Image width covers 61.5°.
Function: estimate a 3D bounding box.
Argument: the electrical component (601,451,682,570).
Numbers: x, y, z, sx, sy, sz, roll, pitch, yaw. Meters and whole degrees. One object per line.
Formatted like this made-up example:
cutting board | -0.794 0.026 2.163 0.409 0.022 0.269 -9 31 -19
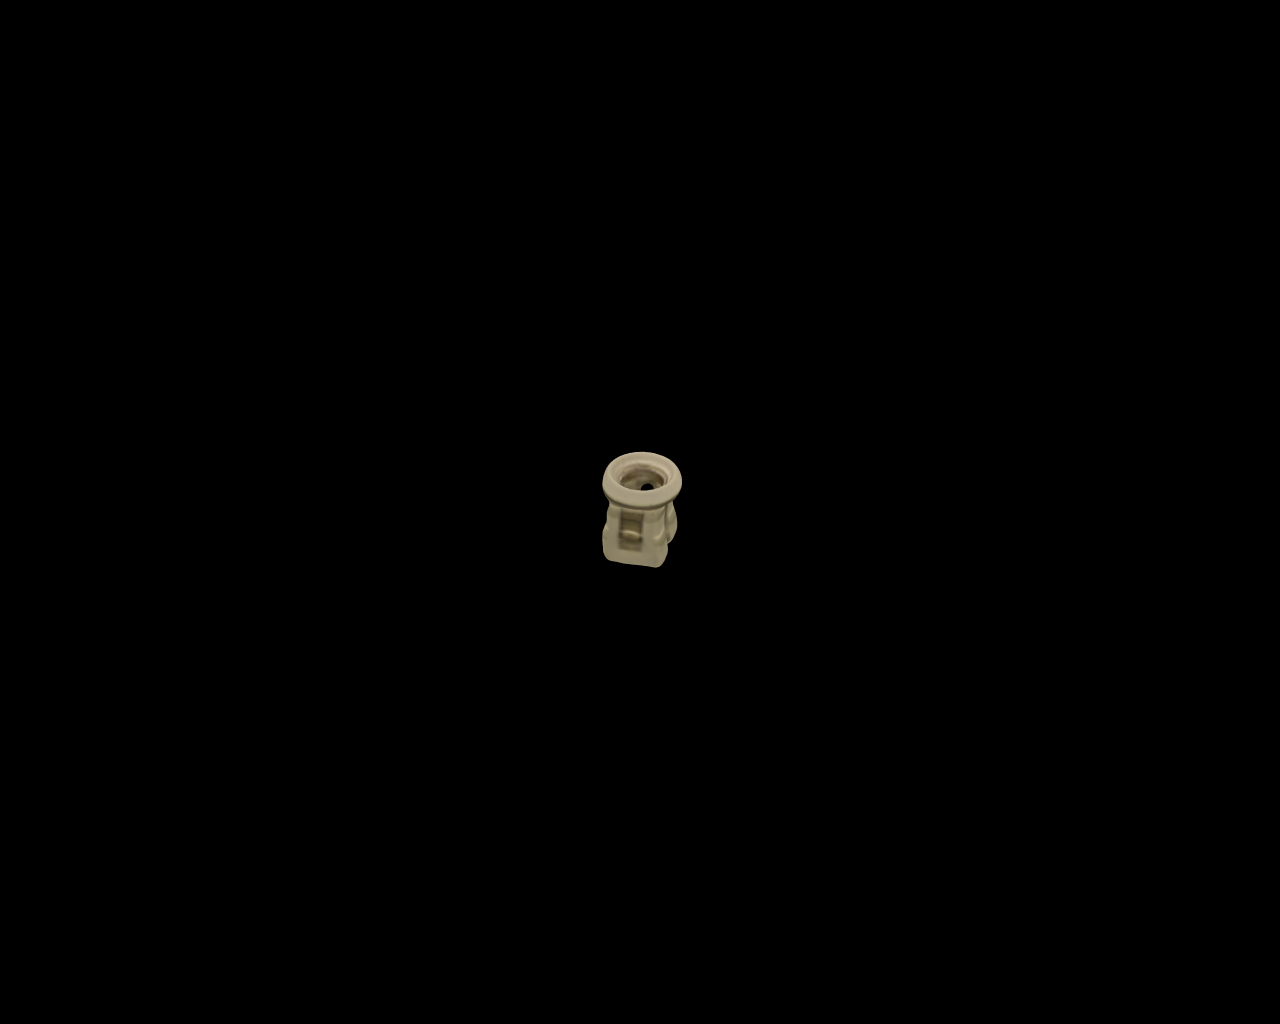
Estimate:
electrical component | 0.001 -0.003 0.650 0.048 0.055 0.066 8 36 11
